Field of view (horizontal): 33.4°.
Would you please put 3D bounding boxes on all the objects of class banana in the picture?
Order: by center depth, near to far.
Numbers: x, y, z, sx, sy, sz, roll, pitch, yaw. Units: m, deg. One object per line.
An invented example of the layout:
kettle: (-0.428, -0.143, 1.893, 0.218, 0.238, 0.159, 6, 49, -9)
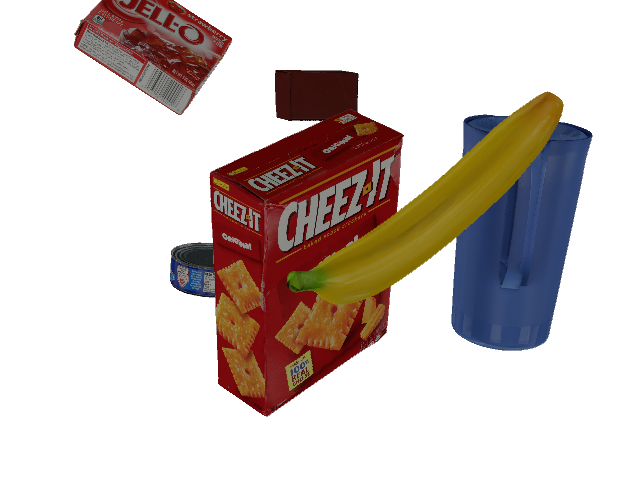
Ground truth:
banana: (0.069, -0.016, 0.653, 0.197, 0.037, 0.069, -37, -12, -5)

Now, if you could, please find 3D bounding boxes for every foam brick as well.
foam brick: (-0.004, -0.154, 1.130, 0.078, 0.051, 0.053, -2, 12, -19)

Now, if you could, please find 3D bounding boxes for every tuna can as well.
tuna can: (-0.114, 0.030, 1.112, 0.086, 0.034, 0.086, 5, 16, -2)

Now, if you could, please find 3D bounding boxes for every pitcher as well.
pitcher: (0.205, -0.007, 1.137, 0.148, 0.243, 0.145, -9, 21, -38)

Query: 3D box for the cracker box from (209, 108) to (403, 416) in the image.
cracker box: (-0.009, 0.019, 0.901, 0.072, 0.214, 0.163, 29, 42, 34)

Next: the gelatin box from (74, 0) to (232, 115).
gelatin box: (-0.115, -0.138, 0.740, 0.089, 0.073, 0.030, 33, -47, -7)
